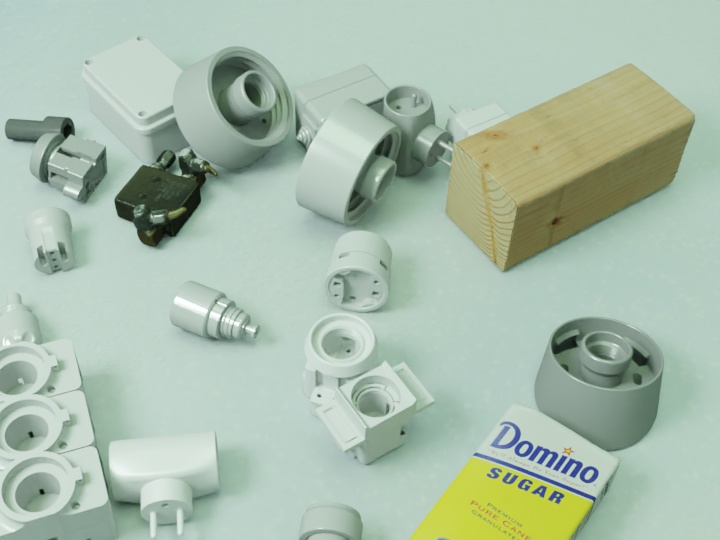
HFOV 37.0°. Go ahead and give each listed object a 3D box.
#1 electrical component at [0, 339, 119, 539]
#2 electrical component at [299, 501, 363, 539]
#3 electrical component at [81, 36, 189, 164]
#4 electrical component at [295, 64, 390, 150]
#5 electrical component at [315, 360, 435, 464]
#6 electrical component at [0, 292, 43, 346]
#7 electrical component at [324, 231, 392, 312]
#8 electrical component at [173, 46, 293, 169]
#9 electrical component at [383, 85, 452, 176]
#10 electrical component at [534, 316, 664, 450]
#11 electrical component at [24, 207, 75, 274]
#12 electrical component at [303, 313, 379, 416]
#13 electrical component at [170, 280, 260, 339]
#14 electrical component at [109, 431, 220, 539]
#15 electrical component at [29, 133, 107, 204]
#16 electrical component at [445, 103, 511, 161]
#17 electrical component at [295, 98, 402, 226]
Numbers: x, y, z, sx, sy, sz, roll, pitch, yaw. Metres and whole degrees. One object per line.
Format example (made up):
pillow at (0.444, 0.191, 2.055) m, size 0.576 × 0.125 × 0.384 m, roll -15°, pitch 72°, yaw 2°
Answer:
electrical component at (-0.240, 0.130, 0.789) m, size 0.089 × 0.061 × 0.150 m, roll -15°, pitch 52°, yaw -14°
electrical component at (-0.022, 0.196, 0.753) m, size 0.045 × 0.045 × 0.055 m, roll 6°, pitch 50°, yaw 3°
electrical component at (-0.208, -0.166, 1.040) m, size 0.078 × 0.057 × 0.113 m, roll -32°, pitch 58°, yaw -25°
electrical component at (-0.023, -0.148, 1.027) m, size 0.096 × 0.061 × 0.061 m, roll -25°, pitch 55°, yaw -21°
electrical component at (0.011, 0.110, 0.813) m, size 0.081 × 0.063 × 0.042 m, roll -26°, pitch 57°, yaw -21°
electrical component at (-0.280, 0.044, 0.877) m, size 0.035 × 0.035 × 0.061 m, roll -13°, pitch 50°, yaw -12°
electrical component at (0.000, 0.000, 0.911) m, size 0.055 × 0.055 × 0.047 m, roll 7°, pitch 47°, yaw 4°
electrical component at (-0.111, -0.154, 0.993) m, size 0.108 × 0.060 × 0.108 m, roll 18°, pitch 62°, yaw -38°
electrical component at (0.056, -0.121, 0.998) m, size 0.079 × 0.077 × 0.043 m, roll 33°, pitch 57°, yaw 22°
electrical component at (0.191, 0.086, 0.855) m, size 0.099 × 0.064 × 0.099 m, roll 2°, pitch 36°, yaw -2°
electrical component at (-0.268, -0.025, 0.933) m, size 0.040 × 0.040 × 0.046 m, roll -13°, pitch 58°, yaw -12°
electrical component at (-0.015, 0.071, 0.849) m, size 0.058 × 0.057 × 0.078 m, roll 16°, pitch 52°, yaw 11°
electrical component at (-0.119, 0.037, 0.884) m, size 0.078 × 0.040 × 0.040 m, roll 20°, pitch 53°, yaw 14°
electrical component at (-0.141, 0.158, 0.782) m, size 0.077 × 0.043 × 0.079 m, roll -5°, pitch 51°, yaw -6°
electrical component at (-0.269, -0.097, 0.989) m, size 0.055 × 0.048 × 0.066 m, roll 21°, pitch 52°, yaw 5°
electrical component at (0.106, -0.126, 1.012) m, size 0.047 × 0.065 × 0.076 m, roll -24°, pitch 54°, yaw -21°
electrical component at (-0.003, -0.091, 0.955) m, size 0.060 × 0.108 × 0.108 m, roll 29°, pitch 55°, yaw 13°
